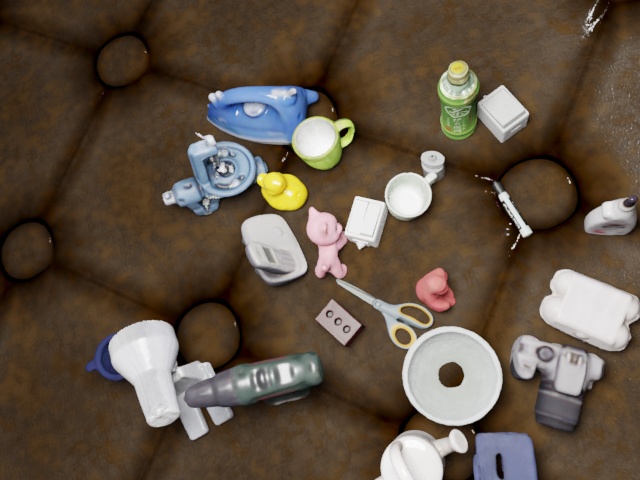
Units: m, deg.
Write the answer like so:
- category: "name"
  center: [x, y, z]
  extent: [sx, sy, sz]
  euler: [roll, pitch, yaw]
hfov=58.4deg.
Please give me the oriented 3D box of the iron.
- category: "iron"
  center: [-0.141, -0.278, 1.185]
  extent: [0.257, 0.142, 0.119]
  euler: [3, 77, 14]

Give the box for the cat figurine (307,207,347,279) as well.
- category: "cat figurine"
  center: [0.010, 0.004, 1.094]
  extent: [0.067, 0.118, 0.128]
  euler: [-4, 76, 13]

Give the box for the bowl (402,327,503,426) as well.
- category: "bowl"
  center: [0.232, 0.238, 1.008]
  extent: [0.167, 0.075, 0.167]
  euler: [-3, 76, 13]

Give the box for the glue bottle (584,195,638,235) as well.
- category: "glue bottle"
  center: [0.500, -0.045, 0.961]
  extent: [0.078, 0.173, 0.037]
  euler: [-1, 77, 14]

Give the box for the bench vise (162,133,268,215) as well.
- category: "bench vise"
  center: [-0.220, -0.121, 1.125]
  extent: [0.207, 0.220, 0.121]
  euler: [-42, 71, 1]

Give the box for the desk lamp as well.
- category: "desk lamp"
  center: [-0.273, 0.259, 1.049]
  extent: [0.118, 0.214, 0.203]
  euler: [-33, 72, 4]

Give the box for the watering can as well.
- category: "watering can"
  center: [0.155, 0.364, 0.933]
  extent: [0.100, 0.194, 0.173]
  euler: [37, 87, 19]

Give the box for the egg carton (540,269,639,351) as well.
- category: "egg carton"
  center: [0.462, 0.121, 0.985]
  extent: [0.150, 0.069, 0.107]
  euler: [23, 83, 17]

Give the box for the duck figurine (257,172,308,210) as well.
- category: "duck figurine"
  center: [-0.080, -0.106, 1.159]
  extent: [0.104, 0.086, 0.077]
  euler: [23, 83, 17]

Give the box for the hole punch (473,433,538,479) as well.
- category: "hole punch"
  center: [0.306, 0.377, 0.949]
  extent: [0.101, 0.091, 0.109]
  euler: [-5, 76, 12]

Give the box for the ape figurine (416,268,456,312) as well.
- category: "ape figurine"
  center: [0.211, 0.087, 1.040]
  extent: [0.076, 0.092, 0.078]
  euler: [14, 80, 16]

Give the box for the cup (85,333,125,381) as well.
- category: "cup"
  center: [-0.396, 0.240, 1.145]
  extent: [0.117, 0.095, 0.091]
  euler: [-23, 73, 7]

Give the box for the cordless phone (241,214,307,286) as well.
- category: "cordless phone"
  center: [-0.104, 0.008, 1.085]
  extent: [0.094, 0.185, 0.147]
  euler: [-32, 72, 5]

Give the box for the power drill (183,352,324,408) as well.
- category: "power drill"
  center: [-0.096, 0.253, 1.011]
  extent: [0.229, 0.209, 0.075]
  euler: [-18, 73, 9]

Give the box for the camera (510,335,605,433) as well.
- category: "camera"
  center: [0.388, 0.241, 0.957]
  extent: [0.143, 0.101, 0.137]
  euler: [13, 80, 16]
